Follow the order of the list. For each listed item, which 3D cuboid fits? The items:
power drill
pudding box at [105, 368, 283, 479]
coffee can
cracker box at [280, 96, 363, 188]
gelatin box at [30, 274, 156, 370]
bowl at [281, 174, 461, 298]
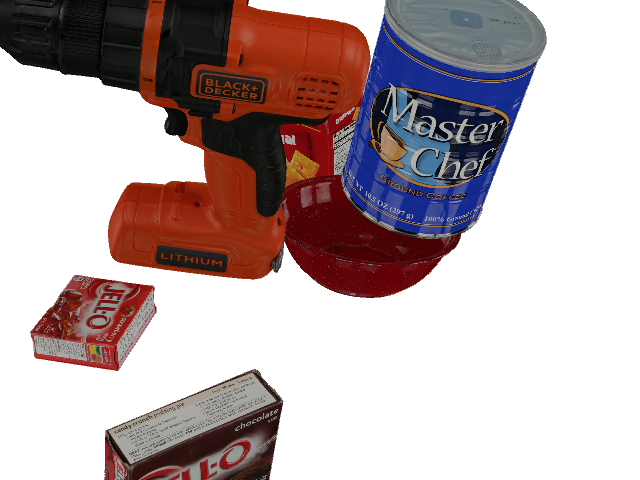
[{"bbox_3d":[-0.078,-0.056,0.577,0.184,0.057,0.188,8,-35,-5],"label":"power drill"},{"bbox_3d":[-0.083,0.141,0.687,0.113,0.090,0.039,-21,50,-32],"label":"pudding box"},{"bbox_3d":[0.077,-0.087,0.704,0.102,0.140,0.103,8,41,-7],"label":"coffee can"},{"bbox_3d":[-0.034,-0.117,1.229,0.164,0.214,0.072,24,44,31],"label":"cracker box"},{"bbox_3d":[-0.184,0.065,0.876,0.073,0.030,0.089,7,33,11],"label":"gelatin box"},{"bbox_3d":[0.035,0.002,0.908,0.162,0.055,0.162,6,28,-3],"label":"bowl"}]
